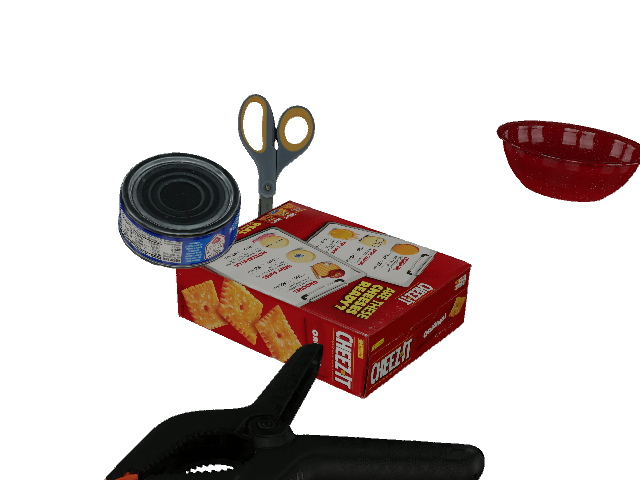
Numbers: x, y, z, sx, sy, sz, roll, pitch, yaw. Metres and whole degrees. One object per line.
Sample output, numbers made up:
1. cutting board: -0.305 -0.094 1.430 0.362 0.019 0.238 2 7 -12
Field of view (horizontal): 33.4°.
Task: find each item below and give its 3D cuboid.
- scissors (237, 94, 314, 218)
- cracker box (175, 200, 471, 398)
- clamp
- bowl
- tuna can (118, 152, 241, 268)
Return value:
1. scissors: -0.042 -0.068 1.190 0.096 0.202 0.016 -10 -8 -12
2. cracker box: 0.001 0.046 0.964 0.214 0.072 0.163 21 33 33
3. clamp: -0.034 0.116 0.621 0.209 0.036 0.165 -9 24 -30
4. bowl: 0.266 -0.082 1.148 0.162 0.055 0.162 6 21 -2
5. tuna can: -0.099 -0.023 0.752 0.086 0.086 0.034 0 -43 -12
